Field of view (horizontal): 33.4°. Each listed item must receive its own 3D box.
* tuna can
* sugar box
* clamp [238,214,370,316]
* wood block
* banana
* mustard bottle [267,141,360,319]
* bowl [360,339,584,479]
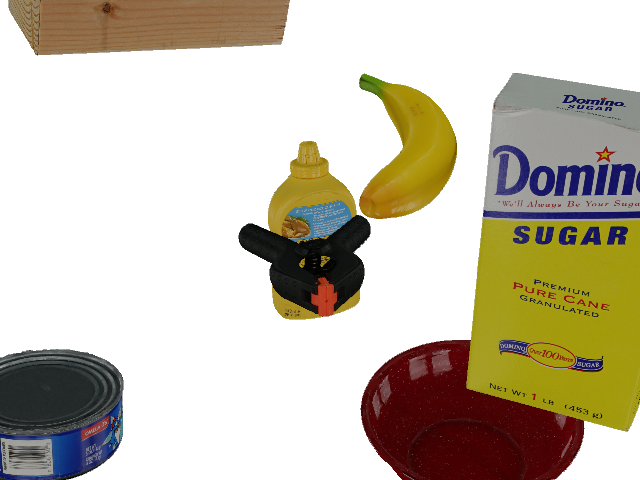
[{"bbox_3d":[-0.148,0.093,0.570,0.086,0.034,0.086,2,22,-1],"label":"tuna can"},{"bbox_3d":[0.129,0.009,0.546,0.093,0.176,0.048,12,36,20],"label":"sugar box"},{"bbox_3d":[-0.016,0.017,0.918,0.120,0.039,0.171,-7,19,5],"label":"clamp"},{"bbox_3d":[-0.133,-0.210,0.850,0.205,0.091,0.090,-8,39,-28],"label":"wood block"},{"bbox_3d":[0.060,-0.062,0.735,0.069,0.037,0.197,2,30,0],"label":"banana"},{"bbox_3d":[-0.008,-0.013,1.153,0.096,0.192,0.058,-9,23,-16],"label":"mustard bottle"},{"bbox_3d":[0.110,0.145,0.792,0.162,0.055,0.162,-1,35,0],"label":"bowl"}]
